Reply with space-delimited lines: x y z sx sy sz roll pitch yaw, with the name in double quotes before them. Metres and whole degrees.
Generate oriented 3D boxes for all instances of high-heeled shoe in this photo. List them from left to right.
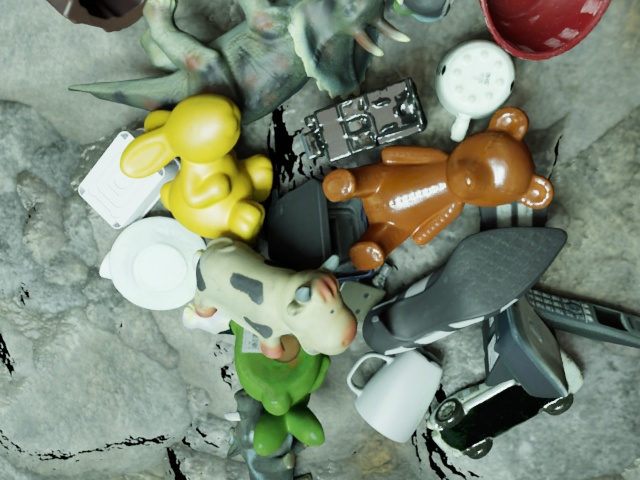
"high-heeled shoe" 0.159 0.065 0.615 0.249 0.145 0.086 -24 68 11

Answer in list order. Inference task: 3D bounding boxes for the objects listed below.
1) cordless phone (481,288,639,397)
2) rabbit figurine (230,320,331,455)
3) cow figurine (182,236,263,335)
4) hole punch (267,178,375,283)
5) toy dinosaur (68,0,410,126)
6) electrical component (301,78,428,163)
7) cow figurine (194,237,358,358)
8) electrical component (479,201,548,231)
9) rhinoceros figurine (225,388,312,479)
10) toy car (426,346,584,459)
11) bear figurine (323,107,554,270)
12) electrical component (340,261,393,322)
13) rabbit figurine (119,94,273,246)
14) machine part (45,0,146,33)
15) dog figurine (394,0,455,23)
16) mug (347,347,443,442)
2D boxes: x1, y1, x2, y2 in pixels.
"cordless phone" 0.276 0.112 0.584 0.184 0.147 0.088 11 119 8
"rabbit figurine" -0.037 0.176 0.663 0.121 0.159 0.170 -9 146 -4
"cow figurine" -0.111 0.041 0.688 0.098 0.068 0.167 16 105 10
"hole punch" -0.001 -0.002 0.638 0.116 0.092 0.142 -21 70 46
"toy dinosaur" -0.088 -0.199 0.604 0.405 0.131 0.192 -26 97 24
"electrical component" 0.048 -0.125 0.588 0.134 0.115 0.058 -17 96 16
"cow figurine" -0.046 0.056 0.559 0.195 0.085 0.127 26 135 25
"electrical component" 0.216 -0.036 0.609 0.075 0.048 0.119 -7 102 14
"rhinoceros figurine" -0.074 0.293 0.751 0.112 0.073 0.190 -3 106 24
"toy car" 0.226 0.202 0.666 0.202 0.056 0.073 -39 100 20
"bear figurine" 0.123 -0.052 0.558 0.196 0.132 0.120 -12 101 44
"electrical component" 0.037 0.063 0.679 0.078 0.045 0.102 12 112 -20
"rabbit figurine" -0.128 -0.094 0.597 0.162 0.122 0.173 18 146 5
"machine part" -0.225 -0.310 0.573 0.056 0.179 0.179 39 109 2
"dog figurine" 0.071 -0.348 0.533 0.219 0.108 0.191 32 111 7
"mug" 0.097 0.179 0.681 0.110 0.081 0.107 36 97 7
